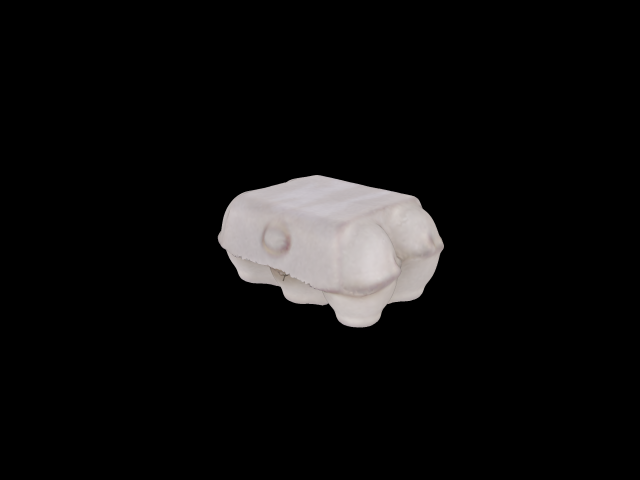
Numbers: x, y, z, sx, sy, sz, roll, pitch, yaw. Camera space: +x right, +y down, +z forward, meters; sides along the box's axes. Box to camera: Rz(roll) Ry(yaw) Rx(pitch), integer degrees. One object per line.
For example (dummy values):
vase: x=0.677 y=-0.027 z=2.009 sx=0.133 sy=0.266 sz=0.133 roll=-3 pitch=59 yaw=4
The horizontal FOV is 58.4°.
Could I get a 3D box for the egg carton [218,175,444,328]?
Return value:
egg carton: x=0.004 y=0.001 z=0.400 sx=0.149 sy=0.069 sz=0.107 roll=17 pitch=27 yaw=38
